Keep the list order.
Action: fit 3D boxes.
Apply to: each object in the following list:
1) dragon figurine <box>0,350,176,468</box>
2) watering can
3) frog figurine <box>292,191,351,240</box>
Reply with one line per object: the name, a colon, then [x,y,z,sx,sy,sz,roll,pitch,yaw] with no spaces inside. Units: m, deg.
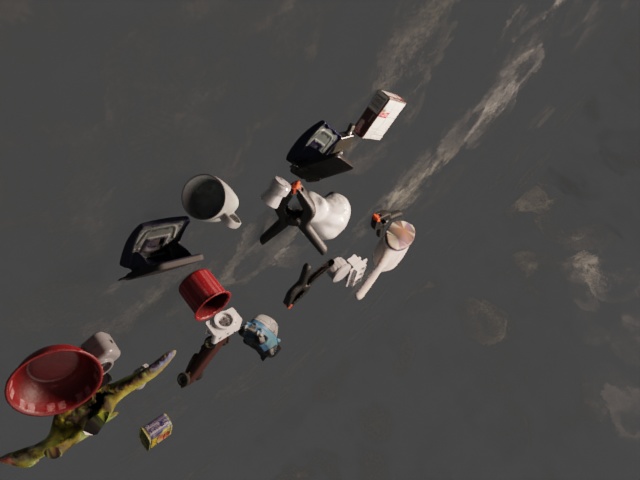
dragon figurine: [-0.525,0.400,1.204,0.415,0.123,0.238,-27,166,-29]
watering can: [0.245,0.061,1.901,0.355,0.104,0.219,-50,169,-43]
frog figurine: [0.004,-0.063,1.251,0.137,0.123,0.159,-26,173,9]
